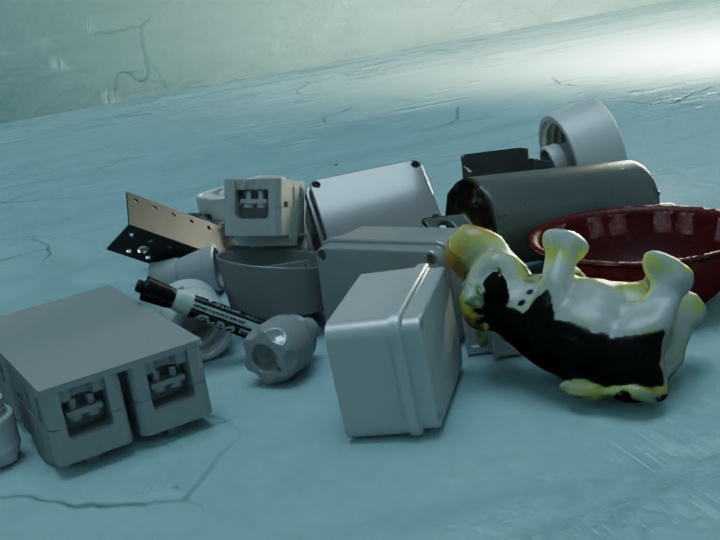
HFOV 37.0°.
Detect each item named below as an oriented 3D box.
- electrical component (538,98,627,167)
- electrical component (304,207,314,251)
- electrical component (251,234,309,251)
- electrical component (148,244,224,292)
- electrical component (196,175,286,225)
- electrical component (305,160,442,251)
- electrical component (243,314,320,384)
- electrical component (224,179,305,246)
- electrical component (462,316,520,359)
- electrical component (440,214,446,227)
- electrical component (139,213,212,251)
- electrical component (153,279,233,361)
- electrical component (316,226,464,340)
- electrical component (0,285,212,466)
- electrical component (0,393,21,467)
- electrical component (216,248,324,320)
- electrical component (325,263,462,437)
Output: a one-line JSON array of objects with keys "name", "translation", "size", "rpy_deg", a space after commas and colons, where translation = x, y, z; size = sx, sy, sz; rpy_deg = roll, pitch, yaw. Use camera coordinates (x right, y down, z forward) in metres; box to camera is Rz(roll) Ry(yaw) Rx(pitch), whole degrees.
[{"name": "electrical component", "translation": [0.214, -0.111, 1.069], "size": [0.060, 0.108, 0.108], "rpy_deg": [-18, 18, -8]}, {"name": "electrical component", "translation": [-0.062, -0.030, 1.028], "size": [0.047, 0.055, 0.055], "rpy_deg": [-13, 17, -1]}, {"name": "electrical component", "translation": [-0.085, -0.005, 0.973], "size": [0.081, 0.043, 0.043], "rpy_deg": [-9, 16, -2]}, {"name": "electrical component", "translation": [-0.161, 0.004, 0.986], "size": [0.065, 0.044, 0.044], "rpy_deg": [-12, 16, 6]}, {"name": "electrical component", "translation": [-0.122, -0.061, 1.149], "size": [0.095, 0.059, 0.054], "rpy_deg": [-22, 21, -38]}, {"name": "electrical component", "translation": [0.012, -0.047, 0.975], "size": [0.113, 0.078, 0.057], "rpy_deg": [-13, -26, -13]}, {"name": "electrical component", "translation": [-0.052, 0.052, 0.765], "size": [0.043, 0.043, 0.062], "rpy_deg": [1, 18, 30]}, {"name": "electrical component", "translation": [-0.081, -0.049, 0.923], "size": [0.050, 0.055, 0.089], "rpy_deg": [0, 3, 10]}, {"name": "electrical component", "translation": [0.112, 0.030, 0.756], "size": [0.081, 0.042, 0.063], "rpy_deg": [-7, 15, 3]}, {"name": "electrical component", "translation": [0.079, -0.021, 0.924], "size": [0.047, 0.055, 0.055], "rpy_deg": [-25, 23, -34]}, {"name": "electrical component", "translation": [-0.193, -0.028, 1.101], "size": [0.079, 0.044, 0.077], "rpy_deg": [-17, 18, -28]}, {"name": "electrical component", "translation": [-0.128, 0.040, 0.828], "size": [0.055, 0.055, 0.047], "rpy_deg": [-15, 21, -19]}, {"name": "electrical component", "translation": [0.029, 0.011, 0.800], "size": [0.113, 0.078, 0.057], "rpy_deg": [3, 17, 34]}, {"name": "electrical component", "translation": [-0.188, 0.070, 0.744], "size": [0.105, 0.060, 0.186], "rpy_deg": [-17, 19, -27]}, {"name": "electrical component", "translation": [-0.243, 0.095, 0.685], "size": [0.043, 0.062, 0.043], "rpy_deg": [-8, 16, 2]}, {"name": "electrical component", "translation": [-0.062, 0.009, 0.862], "size": [0.099, 0.064, 0.099], "rpy_deg": [-10, 3, 0]}, {"name": "electrical component", "translation": [0.025, 0.049, 0.676], "size": [0.057, 0.078, 0.113], "rpy_deg": [-7, 16, 16]}]
